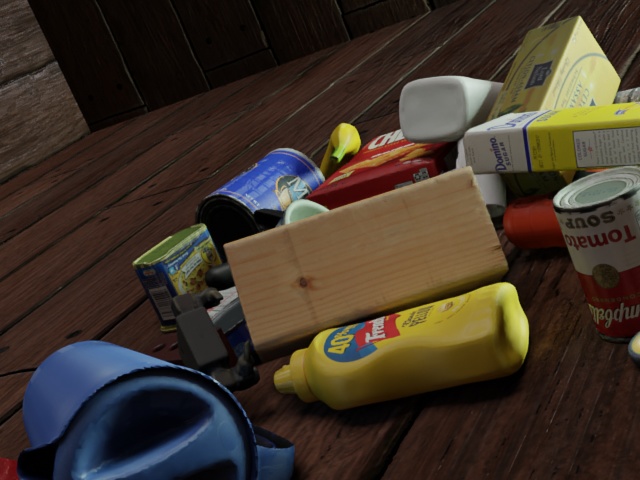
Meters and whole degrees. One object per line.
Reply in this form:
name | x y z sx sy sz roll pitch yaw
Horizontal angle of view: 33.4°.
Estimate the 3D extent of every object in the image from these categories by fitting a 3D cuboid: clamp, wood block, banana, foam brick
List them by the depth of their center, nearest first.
wood block | 0.036 0.022 0.867 0.206 0.091 0.090 -17 -13 -3
foam brick | -0.118 0.115 0.944 0.078 0.051 0.052 -11 20 38
clamp | -0.007 0.001 1.079 0.210 0.036 0.164 -5 25 27
banana | 0.020 -0.104 1.346 0.069 0.037 0.198 -51 -5 -13

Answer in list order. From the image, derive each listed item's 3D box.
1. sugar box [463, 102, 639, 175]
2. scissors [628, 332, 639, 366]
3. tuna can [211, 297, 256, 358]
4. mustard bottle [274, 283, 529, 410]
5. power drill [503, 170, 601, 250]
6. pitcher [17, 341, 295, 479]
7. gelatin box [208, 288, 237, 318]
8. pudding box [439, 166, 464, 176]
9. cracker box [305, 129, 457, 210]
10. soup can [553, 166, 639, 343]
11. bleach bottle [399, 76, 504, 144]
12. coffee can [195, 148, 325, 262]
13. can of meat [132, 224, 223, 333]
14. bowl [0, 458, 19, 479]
sugar box | 0.218 -0.087 0.899 0.177 0.048 0.093 3 18 39
scissors | 0.276 0.038 0.694 0.201 0.016 0.096 -35 19 -36
tuna can | -0.074 0.082 0.992 0.086 0.033 0.086 -35 13 9
mustard bottle | 0.052 0.085 0.783 0.192 0.058 0.096 -17 14 24
power drill | 0.273 -0.054 0.929 0.185 0.057 0.187 -6 22 40
pitcher | -0.135 0.141 0.772 0.145 0.149 0.243 -44 17 -15
gelatin box | -0.086 0.072 1.088 0.073 0.030 0.089 -5 25 47
pudding box | 0.094 -0.002 0.956 0.113 0.090 0.039 -21 18 6
cracker box | 0.102 -0.079 1.238 0.164 0.072 0.213 -15 17 30
soup can | 0.206 0.009 0.727 0.068 0.102 0.068 -21 16 6
bleach bottle | 0.211 -0.140 1.172 0.250 0.068 0.103 -4 3 -39
coffee can | -0.069 -0.038 1.293 0.103 0.103 0.140 -11 20 40
can of meat | -0.150 0.041 1.182 0.058 0.084 0.101 -11 20 39
bowl | -0.268 0.216 0.819 0.162 0.055 0.162 -22 15 6
